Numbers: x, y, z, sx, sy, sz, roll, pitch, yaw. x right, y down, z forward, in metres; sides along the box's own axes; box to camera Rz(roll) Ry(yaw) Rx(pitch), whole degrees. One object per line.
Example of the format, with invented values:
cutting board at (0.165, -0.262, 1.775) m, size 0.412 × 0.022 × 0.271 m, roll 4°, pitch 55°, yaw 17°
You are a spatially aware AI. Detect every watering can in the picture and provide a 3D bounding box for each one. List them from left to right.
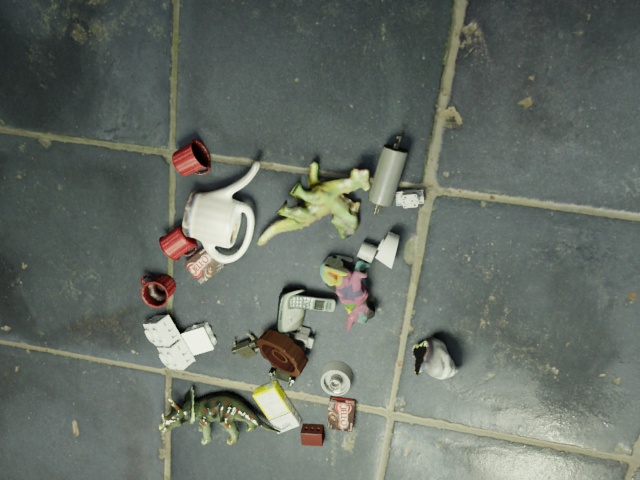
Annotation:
watering can at (-0.302, -0.098, 1.582) m, size 0.224 × 0.105 × 0.343 m, roll 15°, pitch 106°, yaw 5°

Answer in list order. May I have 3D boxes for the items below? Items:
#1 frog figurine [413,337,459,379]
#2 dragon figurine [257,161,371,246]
frog figurine at (0.379, 0.380, 1.610) m, size 0.159 × 0.139 × 0.121 m, roll 21°, pitch 106°, yaw -15°
dragon figurine at (0.005, -0.078, 1.551) m, size 0.242 × 0.125 × 0.403 m, roll 32°, pitch 119°, yaw -11°
